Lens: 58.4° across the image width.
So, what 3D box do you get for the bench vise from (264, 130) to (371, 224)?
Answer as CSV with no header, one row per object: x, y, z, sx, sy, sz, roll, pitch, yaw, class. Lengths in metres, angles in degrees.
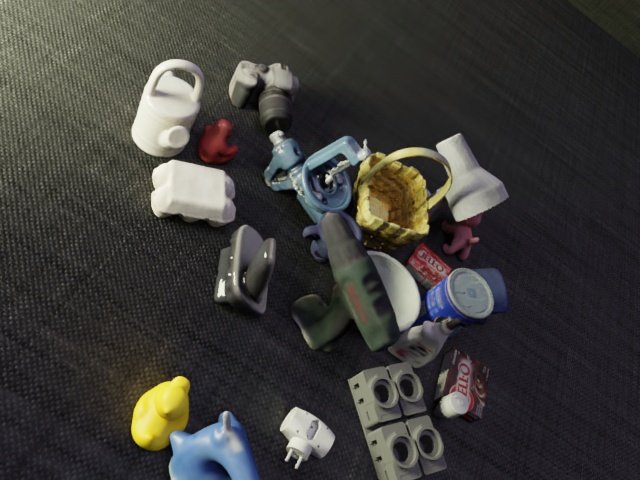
-0.010,-0.136,1.079,0.208,0.219,0.121,31,50,-9,bench vise

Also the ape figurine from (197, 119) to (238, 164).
-0.193,-0.194,1.094,0.076,0.092,0.078,-27,76,-39,ape figurine

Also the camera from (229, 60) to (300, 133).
-0.107,-0.303,1.209,0.143,0.100,0.136,7,57,-26,camera

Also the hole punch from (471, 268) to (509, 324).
0.327,0.115,1.197,0.101,0.091,0.108,11,56,-24,hole punch

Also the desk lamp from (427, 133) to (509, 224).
0.271,-0.114,1.231,0.118,0.213,0.203,-29,77,-39,desk lamp

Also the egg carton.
-0.223,-0.081,1.018,0.151,0.069,0.107,9,56,-25,egg carton

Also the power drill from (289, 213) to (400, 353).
0.032,0.095,0.960,0.076,0.208,0.229,-23,73,-38,power drill

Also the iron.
-0.103,0.353,0.759,0.119,0.141,0.258,-14,68,-36,iron

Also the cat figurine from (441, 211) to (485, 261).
0.328,-0.037,1.278,0.067,0.117,0.128,15,54,-21,cat figurine

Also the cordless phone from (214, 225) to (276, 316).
-0.101,0.029,0.941,0.094,0.184,0.147,12,55,-23,cordless phone

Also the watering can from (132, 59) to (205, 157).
-0.261,-0.236,1.015,0.101,0.193,0.172,-22,73,-38,watering can

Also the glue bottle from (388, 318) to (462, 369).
0.197,0.176,1.027,0.078,0.173,0.037,29,50,-10,glue bottle

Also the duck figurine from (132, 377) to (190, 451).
-0.216,0.239,0.804,0.077,0.086,0.105,32,50,-8,duck figurine

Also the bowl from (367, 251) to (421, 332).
0.102,0.109,1.081,0.168,0.074,0.167,15,54,-21,bowl

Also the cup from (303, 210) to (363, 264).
0.010,0.004,1.082,0.118,0.094,0.091,2,60,-29,cup
